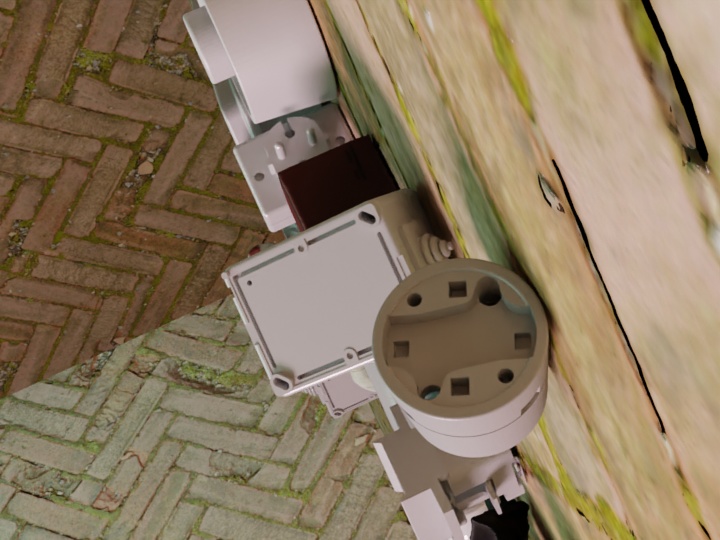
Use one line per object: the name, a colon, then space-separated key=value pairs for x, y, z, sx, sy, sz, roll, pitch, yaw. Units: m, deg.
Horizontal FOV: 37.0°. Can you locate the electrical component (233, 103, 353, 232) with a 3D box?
electrical component: x=-0.034 y=-0.063 z=0.611 sx=0.076 sy=0.066 sz=0.047 roll=82 pitch=163 yaw=-78

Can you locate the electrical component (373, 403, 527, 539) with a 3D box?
electrical component: x=0.048 y=0.103 z=0.555 sx=0.081 sy=0.064 sz=0.042 roll=-120 pitch=7 yaw=-52

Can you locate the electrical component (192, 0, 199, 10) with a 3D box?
electrical component: x=-0.087 y=-0.176 z=0.822 sx=0.099 sy=0.064 sz=0.099 roll=-16 pitch=-90 yaw=-83

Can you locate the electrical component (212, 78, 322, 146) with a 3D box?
electrical component: x=-0.056 y=-0.100 z=0.703 sx=0.113 sy=0.057 sz=0.078 roll=-116 pitch=3 yaw=-62

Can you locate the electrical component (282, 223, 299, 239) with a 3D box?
electrical component: x=-0.038 y=-0.055 z=0.784 sx=0.089 sy=0.056 sz=0.050 roll=-149 pitch=34 yaw=-83

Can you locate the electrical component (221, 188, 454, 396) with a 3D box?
electrical component: x=0.001 y=0.006 z=0.471 sx=0.061 sy=0.096 sz=0.061 roll=66 pitch=-156 yaw=-1

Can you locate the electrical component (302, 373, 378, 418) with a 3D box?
electrical component: x=-0.011 y=0.081 z=0.960 sx=0.061 sy=0.096 sz=0.061 roll=70 pitch=174 yaw=-45

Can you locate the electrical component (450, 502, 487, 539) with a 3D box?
electrical component: x=0.070 y=0.157 z=0.746 sx=0.043 sy=0.043 sz=0.062 roll=-122 pitch=10 yaw=-62

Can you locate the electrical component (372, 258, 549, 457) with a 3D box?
electrical component: x=0.036 y=0.031 z=0.355 sx=0.055 sy=0.055 sz=0.047 roll=63 pitch=179 yaw=30

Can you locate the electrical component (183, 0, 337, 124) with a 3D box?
electrical component: x=-0.062 y=-0.132 z=0.591 sx=0.108 sy=0.060 sz=0.108 roll=156 pitch=90 yaw=-86

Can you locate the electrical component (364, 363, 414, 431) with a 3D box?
electrical component: x=0.040 y=0.097 z=0.759 sx=0.079 sy=0.044 sz=0.077 roll=73 pitch=172 yaw=-65
